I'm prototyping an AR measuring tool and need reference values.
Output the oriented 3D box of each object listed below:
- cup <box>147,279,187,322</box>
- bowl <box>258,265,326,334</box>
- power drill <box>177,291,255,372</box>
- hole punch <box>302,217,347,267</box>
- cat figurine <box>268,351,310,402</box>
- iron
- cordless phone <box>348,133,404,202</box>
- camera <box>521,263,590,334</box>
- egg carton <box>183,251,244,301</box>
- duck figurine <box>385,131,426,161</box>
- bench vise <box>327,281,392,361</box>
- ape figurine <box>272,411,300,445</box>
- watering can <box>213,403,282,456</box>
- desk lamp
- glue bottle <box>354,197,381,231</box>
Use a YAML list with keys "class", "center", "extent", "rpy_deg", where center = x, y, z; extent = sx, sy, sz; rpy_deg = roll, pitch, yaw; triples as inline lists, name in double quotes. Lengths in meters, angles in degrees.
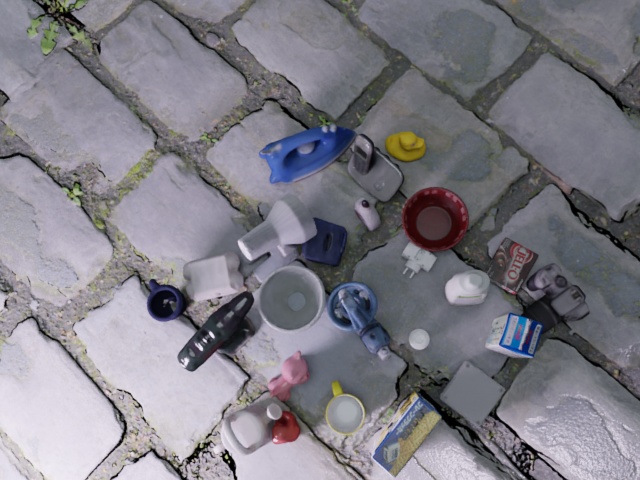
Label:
- class: "cup"
  center: [-0.380, 0.151, 1.431]
  extent: [0.091, 0.095, 0.117]
  rpy_deg: [-36, 77, -1]
- class: "bowl"
  center: [-0.065, 0.148, 1.407]
  extent: [0.167, 0.075, 0.167]
  rpy_deg: [-1, 79, 6]
- class: "power drill"
  center: [-0.223, 0.213, 1.344]
  extent: [0.230, 0.208, 0.075]
  rpy_deg: [-45, 77, -3]
- class: "hole punch"
  center: [0.013, 0.005, 1.417]
  extent: [0.101, 0.091, 0.109]
  rpy_deg: [13, 81, 9]
- class: "cat figurine"
  center: [-0.072, 0.323, 1.352]
  extent: [0.067, 0.118, 0.128]
  rpy_deg: [43, 86, 12]
- class: "iron"
  center: [-0.030, -0.243, 1.445]
  extent: [0.258, 0.141, 0.118]
  rpy_deg: [-24, 77, 1]
- class: "cordless phone"
  center: [0.135, -0.180, 1.391]
  extent: [0.147, 0.185, 0.094]
  rpy_deg: [39, 86, 12]
- class: "camera"
  center: [0.529, 0.146, 1.327]
  extent: [0.137, 0.101, 0.143]
  rpy_deg: [-35, 77, -1]
- class: "egg carton"
  center: [-0.268, 0.093, 1.443]
  extent: [0.150, 0.069, 0.107]
  rpy_deg: [-15, 78, 4]
- class: "duck figurine"
  center: [0.216, -0.246, 1.446]
  extent: [0.104, 0.086, 0.077]
  rpy_deg: [12, 81, 9]
- class: "bench vise"
  center: [0.101, 0.172, 1.309]
  extent: [0.207, 0.220, 0.121]
  rpy_deg: [37, 85, 12]
- class: "ape figurine"
  center: [-0.087, 0.447, 1.343]
  extent: [0.076, 0.092, 0.078]
  rpy_deg: [38, 85, 12]
- class: "watering can"
  center: [-0.168, 0.431, 1.302]
  extent: [0.100, 0.194, 0.173]
  rpy_deg: [34, 85, 12]
- class: "desk lamp"
  center: [-0.105, -0.002, 1.369]
  extent: [0.203, 0.213, 0.118]
  rpy_deg: [-37, 77, -1]
- class: "glue bottle"
  center: [0.111, -0.072, 1.379]
  extent: [0.037, 0.173, 0.078]
  rpy_deg: [-41, 77, -2]
